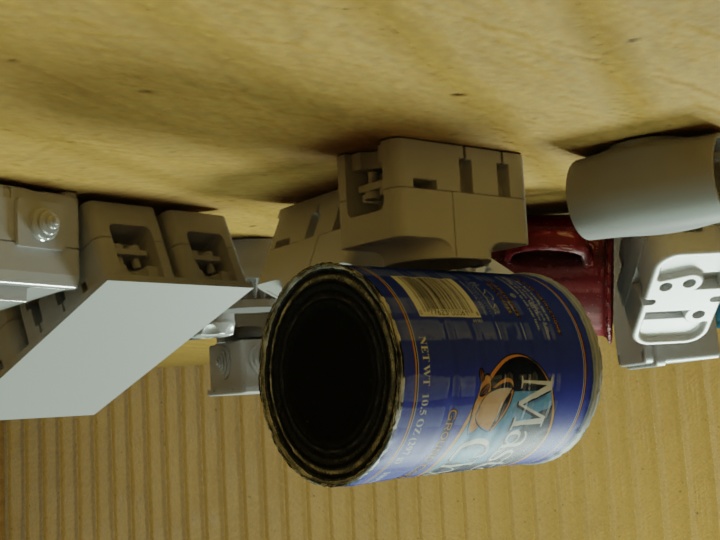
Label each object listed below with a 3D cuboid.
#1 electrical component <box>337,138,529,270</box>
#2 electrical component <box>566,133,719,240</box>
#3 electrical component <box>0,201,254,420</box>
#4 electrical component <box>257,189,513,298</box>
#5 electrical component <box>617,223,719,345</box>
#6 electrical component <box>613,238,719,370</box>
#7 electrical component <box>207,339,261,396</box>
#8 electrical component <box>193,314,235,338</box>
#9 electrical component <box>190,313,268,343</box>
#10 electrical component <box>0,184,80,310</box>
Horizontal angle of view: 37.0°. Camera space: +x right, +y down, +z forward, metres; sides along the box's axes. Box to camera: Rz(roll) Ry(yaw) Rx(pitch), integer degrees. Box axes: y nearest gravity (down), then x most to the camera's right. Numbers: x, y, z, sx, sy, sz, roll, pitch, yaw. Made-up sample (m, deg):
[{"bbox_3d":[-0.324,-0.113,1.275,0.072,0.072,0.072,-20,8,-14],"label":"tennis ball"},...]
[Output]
[{"bbox_3d":[0.038,-0.030,0.545,0.089,0.055,0.050,2,171,-38],"label":"electrical component"},{"bbox_3d":[0.160,-0.041,0.559,0.077,0.044,0.079,-8,171,37],"label":"electrical component"},{"bbox_3d":[-0.171,0.028,0.677,0.105,0.060,0.186,4,147,-48],"label":"electrical component"},{"bbox_3d":[0.025,0.016,0.651,0.150,0.061,0.089,31,153,-31],"label":"electrical component"},{"bbox_3d":[0.211,-0.002,0.729,0.054,0.059,0.095,-3,139,-4],"label":"electrical component"},{"bbox_3d":[0.231,0.020,0.832,0.056,0.108,0.108,-6,173,2],"label":"electrical component"},{"bbox_3d":[-0.085,0.089,0.989,0.100,0.048,0.100,1,172,-28],"label":"electrical component"},{"bbox_3d":[-0.129,0.027,0.918,0.043,0.062,0.043,-3,173,0],"label":"electrical component"},{"bbox_3d":[-0.142,0.036,0.998,0.186,0.060,0.105,1,172,-29],"label":"electrical component"},{"bbox_3d":[-0.197,-0.011,0.581,0.096,0.061,0.062,-7,172,32],"label":"electrical component"}]
